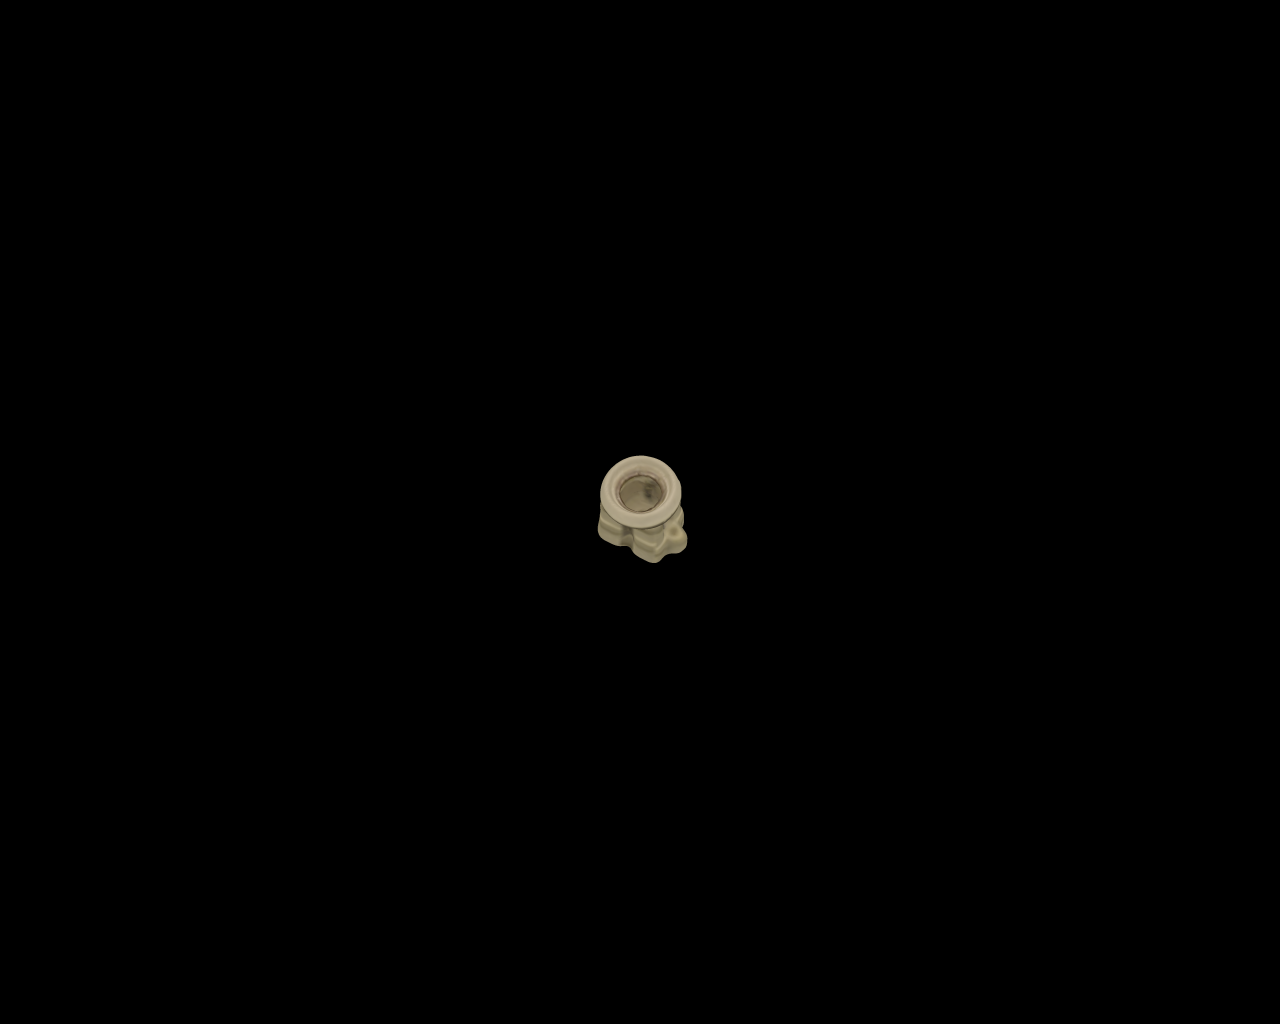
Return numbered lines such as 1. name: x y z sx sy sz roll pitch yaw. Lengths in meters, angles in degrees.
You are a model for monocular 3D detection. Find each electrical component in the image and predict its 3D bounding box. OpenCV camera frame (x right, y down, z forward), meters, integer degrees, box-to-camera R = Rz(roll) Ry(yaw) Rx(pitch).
1. electrical component: 0.001 -0.003 0.650 0.066 0.048 0.055 25 -27 14
